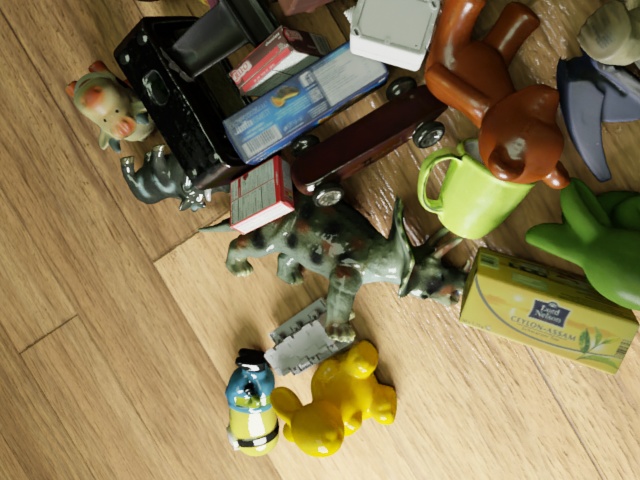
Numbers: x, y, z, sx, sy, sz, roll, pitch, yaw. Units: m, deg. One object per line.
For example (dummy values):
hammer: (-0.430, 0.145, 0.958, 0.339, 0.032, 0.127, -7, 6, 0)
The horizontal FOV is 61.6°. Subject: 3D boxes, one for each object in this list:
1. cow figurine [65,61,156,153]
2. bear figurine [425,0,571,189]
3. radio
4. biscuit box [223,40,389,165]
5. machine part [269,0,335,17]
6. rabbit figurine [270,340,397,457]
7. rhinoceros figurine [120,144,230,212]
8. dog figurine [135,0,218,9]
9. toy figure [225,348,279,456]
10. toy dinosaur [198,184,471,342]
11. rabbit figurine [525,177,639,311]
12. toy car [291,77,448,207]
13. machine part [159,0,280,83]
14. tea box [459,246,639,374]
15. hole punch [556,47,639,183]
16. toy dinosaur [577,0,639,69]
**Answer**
cow figurine: (-0.285, -0.180, 0.755, 0.085, 0.195, 0.127, -43, 91, 1)
bear figurine: (0.184, -0.147, 0.531, 0.131, 0.120, 0.196, -65, 33, 35)
radio: (-0.162, -0.184, 0.721, 0.073, 0.131, 0.229, -32, 91, 33)
biscuit box: (-0.017, -0.167, 0.652, 0.203, 0.063, 0.059, -30, 93, 7)
machine part: (-0.025, -0.352, 0.540, 0.087, 0.201, 0.201, -26, 95, -14)
rabbit figurine: (0.008, 0.230, 0.747, 0.162, 0.173, 0.121, -12, 105, 25)
rhinoceros figurine: (-0.215, -0.094, 0.811, 0.191, 0.073, 0.112, -3, 103, 28)
dog figurine: (-0.175, -0.338, 0.696, 0.191, 0.108, 0.219, -38, 90, 30)
toy figure: (-0.108, 0.267, 0.870, 0.089, 0.082, 0.180, 15, 110, 24)
toy dinosaur: (-0.004, -0.005, 0.716, 0.405, 0.131, 0.192, 27, 104, 21)
rabbit figurine: (0.299, 0.002, 0.529, 0.159, 0.170, 0.121, 34, 117, 13)
toy car: (0.057, -0.117, 0.648, 0.202, 0.053, 0.089, -30, 62, 8)
machine part: (-0.118, -0.239, 0.634, 0.139, 0.039, 0.084, -31, 110, 5)
tea box: (0.251, 0.074, 0.607, 0.170, 0.098, 0.068, 19, 113, 13)
hole punch: (0.273, -0.130, 0.527, 0.116, 0.142, 0.092, 41, 124, -4)
toy dinosaur: (0.299, -0.165, 0.422, 0.105, 0.198, 0.471, -30, 53, 47)
